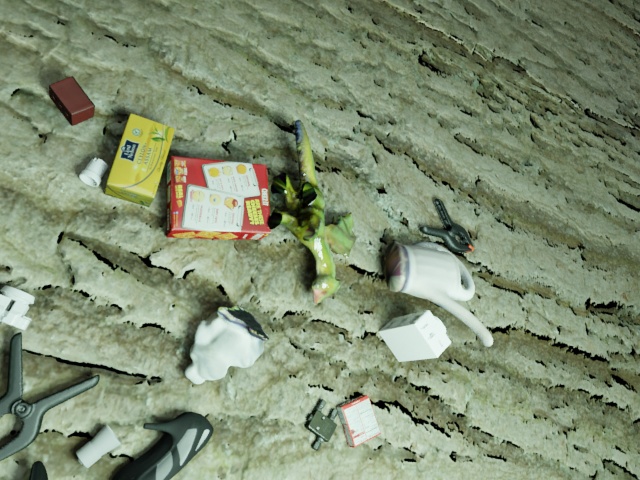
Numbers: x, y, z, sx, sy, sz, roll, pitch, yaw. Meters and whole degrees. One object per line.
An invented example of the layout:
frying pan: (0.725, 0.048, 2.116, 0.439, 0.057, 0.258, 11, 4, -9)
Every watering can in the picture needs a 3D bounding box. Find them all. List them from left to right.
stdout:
watering can: (0.269, 0.103, 1.216, 0.224, 0.102, 0.355, 10, 32, -11)

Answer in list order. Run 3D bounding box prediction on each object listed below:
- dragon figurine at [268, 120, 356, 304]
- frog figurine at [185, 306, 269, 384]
dragon figurine: (0.004, -0.060, 1.198, 0.239, 0.121, 0.418, 35, 52, -48)
frog figurine: (-0.192, 0.216, 1.029, 0.136, 0.124, 0.159, 33, 98, -23)
